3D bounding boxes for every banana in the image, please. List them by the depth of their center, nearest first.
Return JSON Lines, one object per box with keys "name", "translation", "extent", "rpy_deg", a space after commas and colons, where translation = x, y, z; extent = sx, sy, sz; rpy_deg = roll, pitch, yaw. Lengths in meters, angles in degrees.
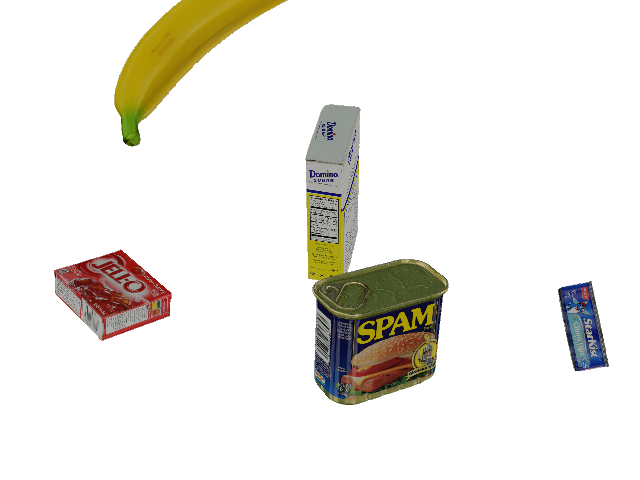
{"name": "banana", "translation": [-0.069, -0.139, 0.702], "extent": [0.070, 0.197, 0.037], "rpy_deg": [39, -12, 29]}

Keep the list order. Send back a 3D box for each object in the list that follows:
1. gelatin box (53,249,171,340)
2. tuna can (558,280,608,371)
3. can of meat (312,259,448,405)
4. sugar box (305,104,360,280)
{"name": "gelatin box", "translation": [-0.191, 0.048, 0.980], "extent": [0.073, 0.030, 0.089], "rpy_deg": [-19, 40, -36]}
{"name": "tuna can", "translation": [0.259, 0.085, 1.052], "extent": [0.034, 0.086, 0.086], "rpy_deg": [-12, -3, 13]}
{"name": "can of meat", "translation": [0.044, 0.070, 0.820], "extent": [0.101, 0.084, 0.058], "rpy_deg": [-13, 32, -26]}
{"name": "sugar box", "translation": [0.013, -0.047, 1.125], "extent": [0.048, 0.176, 0.093], "rpy_deg": [7, 46, 10]}
